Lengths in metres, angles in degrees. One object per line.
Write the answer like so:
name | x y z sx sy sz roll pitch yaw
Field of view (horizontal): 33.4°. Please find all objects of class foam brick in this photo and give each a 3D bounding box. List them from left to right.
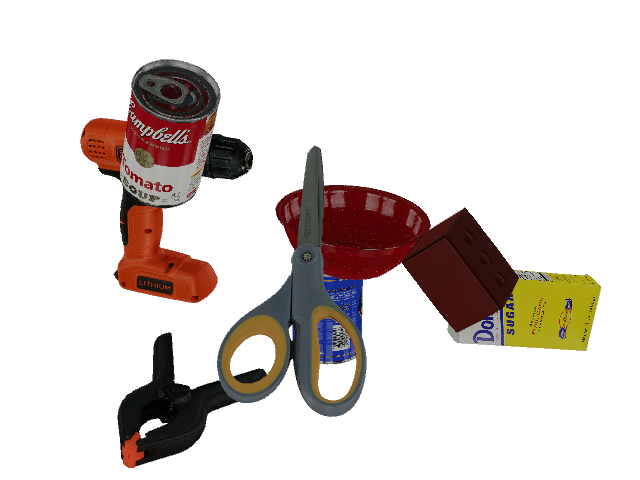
foam brick | 0.115 0.025 0.873 0.051 0.078 0.052 -33 9 36

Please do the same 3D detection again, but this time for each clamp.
clamp | -0.141 0.144 0.991 0.120 0.039 0.171 19 30 26

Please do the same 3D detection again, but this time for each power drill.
power drill | -0.150 -0.031 1.087 0.185 0.188 0.057 11 30 22

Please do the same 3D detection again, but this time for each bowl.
bowl | 0.031 -0.004 1.117 0.162 0.055 0.162 5 25 -2

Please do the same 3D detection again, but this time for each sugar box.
sugar box | 0.255 0.086 1.339 0.176 0.093 0.048 3 19 -13

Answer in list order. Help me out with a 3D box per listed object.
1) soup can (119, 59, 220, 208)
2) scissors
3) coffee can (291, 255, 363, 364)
soup can | -0.122 -0.083 0.847 0.068 0.068 0.102 0 -39 -18
scissors | -0.025 0.023 0.661 0.096 0.202 0.016 -13 -38 -4
coffee can | 0.010 0.090 1.514 0.103 0.140 0.103 0 20 0
